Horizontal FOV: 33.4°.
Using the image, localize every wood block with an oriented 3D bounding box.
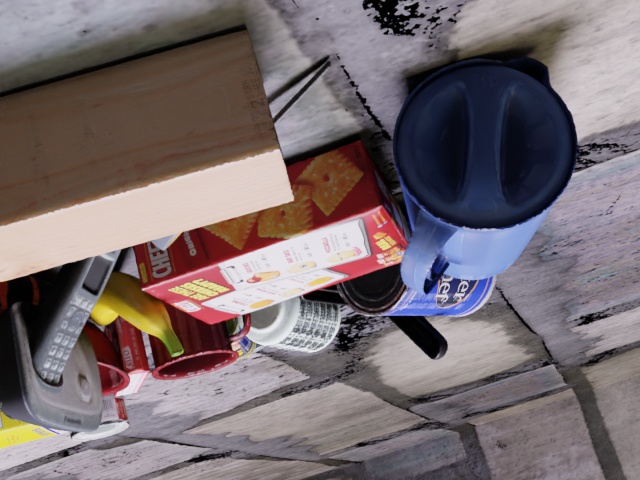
[{"bbox_3d":[-0.130,-0.053,0.690,0.206,0.090,0.091,-15,161,0],"label":"wood block"}]

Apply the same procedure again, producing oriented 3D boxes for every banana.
[{"bbox_3d":[-0.183,0.061,0.982,0.037,0.069,0.198,-16,-167,-27],"label":"banana"}]

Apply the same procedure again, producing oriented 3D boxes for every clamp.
[{"bbox_3d":[0.062,0.063,1.171,0.164,0.036,0.210,24,-167,1],"label":"clamp"}]

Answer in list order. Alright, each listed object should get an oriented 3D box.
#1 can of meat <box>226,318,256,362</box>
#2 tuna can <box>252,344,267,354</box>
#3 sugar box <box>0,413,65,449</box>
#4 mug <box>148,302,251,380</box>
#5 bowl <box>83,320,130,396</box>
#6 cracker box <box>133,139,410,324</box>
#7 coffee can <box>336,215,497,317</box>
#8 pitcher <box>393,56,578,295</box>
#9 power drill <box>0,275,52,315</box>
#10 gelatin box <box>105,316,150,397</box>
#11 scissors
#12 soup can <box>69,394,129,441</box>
[{"bbox_3d":[-0.131,0.107,1.205,0.102,0.057,0.084,-17,159,3],"label":"can of meat"},{"bbox_3d":[-0.101,0.117,1.290,0.086,0.034,0.086,-14,161,-5],"label":"tuna can"},{"bbox_3d":[-0.388,0.235,1.377,0.176,0.048,0.093,-10,160,-13],"label":"sugar box"},{"bbox_3d":[-0.128,0.090,1.114,0.117,0.081,0.093,-20,161,14],"label":"mug"},{"bbox_3d":[-0.270,0.114,1.073,0.162,0.055,0.162,1,157,0],"label":"bowl"},{"bbox_3d":[-0.037,-0.001,0.945,0.214,0.072,0.164,-18,161,10],"label":"cracker box"},{"bbox_3d":[0.098,0.027,1.082,0.140,0.103,0.103,4,153,-46],"label":"coffee can"},{"bbox_3d":[0.123,-0.034,0.881,0.149,0.145,0.243,-16,164,1],"label":"pitcher"},{"bbox_3d":[-0.333,0.074,0.942,0.188,0.057,0.184,-25,156,17],"label":"power drill"},{"bbox_3d":[-0.210,0.121,1.150,0.030,0.073,0.089,-7,160,-20],"label":"gelatin box"},{"bbox_3d":[-0.055,-0.068,0.805,0.202,0.016,0.096,-44,-173,18],"label":"scissors"},{"bbox_3d":[-0.257,0.167,1.200,0.068,0.102,0.068,-15,161,-5],"label":"soup can"}]
